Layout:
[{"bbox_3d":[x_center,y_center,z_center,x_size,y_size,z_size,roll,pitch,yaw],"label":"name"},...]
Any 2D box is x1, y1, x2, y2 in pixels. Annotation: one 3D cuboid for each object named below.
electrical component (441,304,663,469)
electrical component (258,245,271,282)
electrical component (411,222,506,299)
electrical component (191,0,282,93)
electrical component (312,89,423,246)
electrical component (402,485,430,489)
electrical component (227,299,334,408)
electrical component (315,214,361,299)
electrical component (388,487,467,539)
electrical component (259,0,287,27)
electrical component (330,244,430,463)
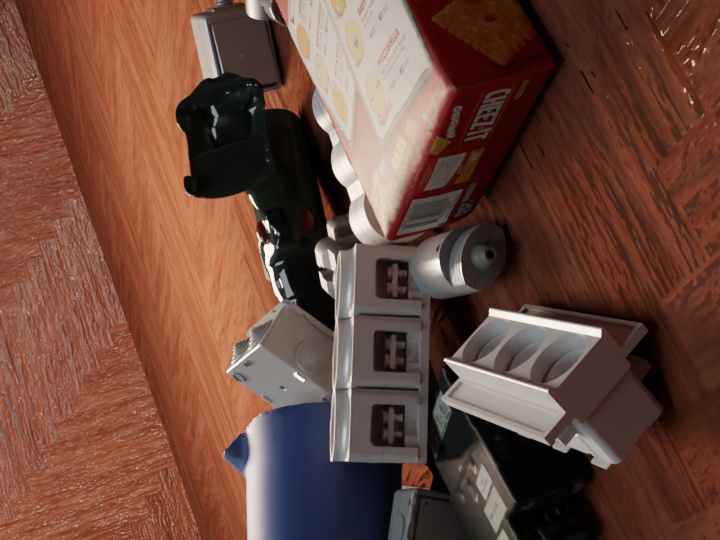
[{"bbox_3d":[0.106,0.063,0.597,0.063,0.078,0.121,47,167,-16],"label":"electrical component"},{"bbox_3d":[-0.062,0.009,1.067,0.066,0.047,0.076,-154,49,-65],"label":"electrical component"},{"bbox_3d":[0.067,-0.006,0.691,0.081,0.043,0.043,162,91,-71],"label":"electrical component"},{"bbox_3d":[-0.116,-0.210,1.005,0.061,0.062,0.096,-149,46,-64],"label":"electrical component"},{"bbox_3d":[0.014,-0.086,0.759,0.074,0.052,0.138,152,100,-71],"label":"electrical component"},{"bbox_3d":[0.037,0.238,0.969,0.113,0.057,0.078,152,100,-71],"label":"electrical component"},{"bbox_3d":[-0.054,0.080,0.892,0.100,0.048,0.100,36,147,-10],"label":"electrical component"},{"bbox_3d":[0.000,0.000,0.867,0.057,0.058,0.078,-140,37,-63],"label":"electrical component"},{"bbox_3d":[0.071,0.199,0.793,0.061,0.096,0.061,141,140,-70],"label":"electrical component"},{"bbox_3d":[-0.058,-0.224,0.853,0.055,0.048,0.066,-115,20,-43],"label":"electrical component"},{"bbox_3d":[0.013,0.063,0.775,0.089,0.062,0.150,115,157,-79],"label":"electrical component"}]
